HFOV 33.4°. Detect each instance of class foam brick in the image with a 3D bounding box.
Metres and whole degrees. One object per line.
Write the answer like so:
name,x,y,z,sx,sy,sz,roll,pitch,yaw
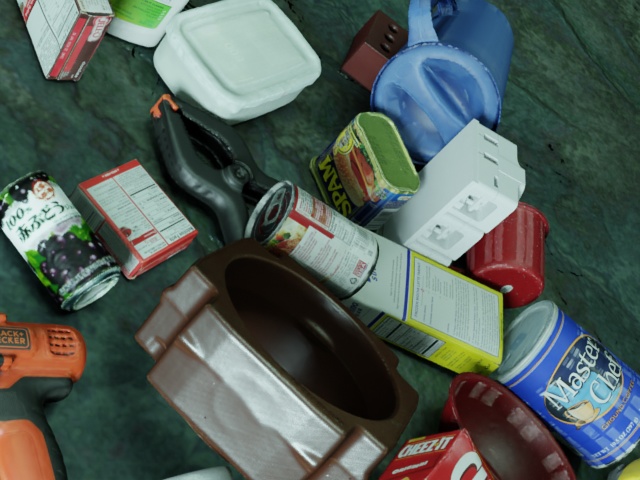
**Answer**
foam brick,0.066,-0.217,1.231,0.053,0.051,0.078,34,42,-13

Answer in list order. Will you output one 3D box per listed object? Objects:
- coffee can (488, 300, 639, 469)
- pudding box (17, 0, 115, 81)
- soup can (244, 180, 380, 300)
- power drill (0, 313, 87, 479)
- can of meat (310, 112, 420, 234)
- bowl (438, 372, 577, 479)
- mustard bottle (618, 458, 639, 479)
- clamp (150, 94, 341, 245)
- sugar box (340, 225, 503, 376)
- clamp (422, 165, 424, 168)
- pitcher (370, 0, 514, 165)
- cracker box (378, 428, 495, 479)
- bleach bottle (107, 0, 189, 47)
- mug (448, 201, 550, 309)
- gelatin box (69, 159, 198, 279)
coffee can,0.245,0.141,1.047,0.140,0.103,0.102,39,41,-7
pudding box,-0.231,-0.214,0.958,0.039,0.090,0.113,-6,61,-41
soup can,-0.006,0.001,0.942,0.102,0.069,0.068,32,42,-25
power drill,-0.230,0.132,0.702,0.184,0.057,0.188,6,54,-36
can of meat,0.046,-0.065,1.067,0.057,0.084,0.102,-1,59,-40
bowl,0.157,0.197,0.948,0.162,0.055,0.162,36,24,-19
mustard bottle,0.347,0.220,1.018,0.191,0.058,0.096,-33,93,-48
clamp,-0.083,-0.044,0.981,0.210,0.036,0.164,44,40,-7
sugar box,0.094,0.062,1.029,0.176,0.048,0.093,24,45,-15
clamp,0.107,-0.109,1.188,0.120,0.039,0.171,39,35,-15
pitcher,0.144,-0.194,1.164,0.145,0.149,0.242,33,32,-2
cracker box,0.084,0.271,0.805,0.213,0.072,0.164,-41,105,-48
bleach bottle,-0.134,-0.289,0.975,0.102,0.251,0.068,21,47,-26
mug,0.182,0.017,1.118,0.117,0.093,0.081,6,53,3
gelatin box,-0.159,-0.018,0.905,0.089,0.030,0.073,50,40,5
